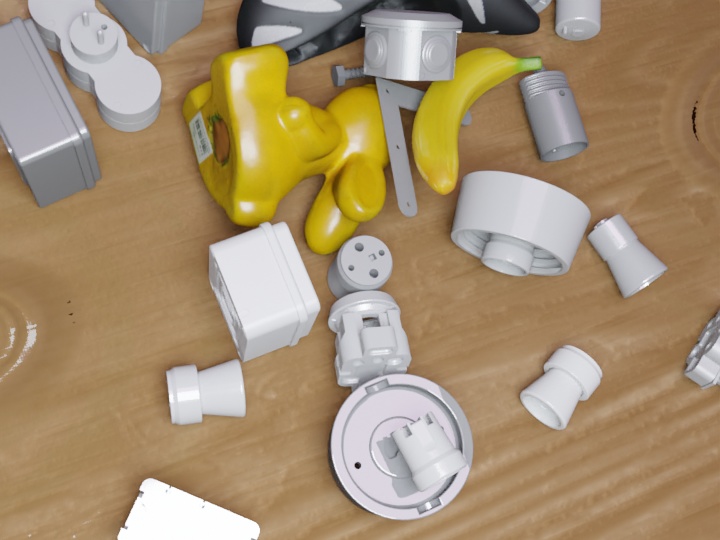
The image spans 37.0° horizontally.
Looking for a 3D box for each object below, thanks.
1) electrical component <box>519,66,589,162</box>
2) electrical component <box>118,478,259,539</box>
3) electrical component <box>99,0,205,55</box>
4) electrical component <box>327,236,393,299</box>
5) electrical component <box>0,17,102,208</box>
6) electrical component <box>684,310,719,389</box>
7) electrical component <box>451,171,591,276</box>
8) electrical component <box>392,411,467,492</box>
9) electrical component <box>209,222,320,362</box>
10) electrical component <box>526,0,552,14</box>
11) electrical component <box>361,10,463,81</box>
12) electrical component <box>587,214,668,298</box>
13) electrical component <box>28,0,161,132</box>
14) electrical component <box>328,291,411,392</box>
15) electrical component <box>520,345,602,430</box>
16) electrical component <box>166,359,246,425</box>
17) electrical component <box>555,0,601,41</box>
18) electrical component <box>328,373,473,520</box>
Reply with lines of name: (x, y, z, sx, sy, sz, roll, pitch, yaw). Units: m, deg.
electrical component: (0.167, -0.140, 0.938, 0.043, 0.043, 0.081, -11, 77, -14)
electrical component: (-0.125, 0.192, 0.780, 0.089, 0.055, 0.050, 24, 71, -4)
electrical component: (-0.178, -0.247, 0.867, 0.056, 0.108, 0.108, -41, 85, -21)
electrical component: (0.000, 0.000, 0.859, 0.045, 0.055, 0.045, 3, 74, -10)
electrical component: (-0.248, -0.117, 0.816, 0.056, 0.108, 0.108, -26, 81, -14)
electrical component: (0.317, 0.071, 0.900, 0.057, 0.058, 0.078, 35, 71, 3)
electrical component: (0.125, -0.030, 0.868, 0.108, 0.108, 0.060, 20, 78, -5)
electrical component: (0.049, 0.130, 0.775, 0.040, 0.040, 0.046, -27, 75, -17)
electrical component: (-0.074, 0.018, 0.810, 0.057, 0.113, 0.078, -21, 79, -13)
electrical component: (0.129, -0.280, 0.939, 0.108, 0.108, 0.060, 28, 65, -2)
electrical component: (0.040, -0.180, 0.857, 0.080, 0.080, 0.051, 0, 106, -11)
electrical component: (0.225, -0.014, 0.915, 0.044, 0.044, 0.065, -30, 77, -17)
electrical component: (-0.212, -0.180, 0.859, 0.052, 0.073, 0.138, -38, 84, -18)
electrical component: (0.006, 0.053, 0.837, 0.058, 0.078, 0.057, -4, 59, -12)
electrical component: (0.163, 0.094, 0.870, 0.045, 0.045, 0.055, 42, 71, 3)
electrical component: (-0.117, 0.093, 0.816, 0.055, 0.045, 0.045, -6, 76, -12)
electrical component: (0.198, -0.245, 0.975, 0.040, 0.040, 0.078, 7, 74, -9)
electrical component: (0.026, 0.137, 0.823, 0.108, 0.060, 0.108, 3, 74, -10)
